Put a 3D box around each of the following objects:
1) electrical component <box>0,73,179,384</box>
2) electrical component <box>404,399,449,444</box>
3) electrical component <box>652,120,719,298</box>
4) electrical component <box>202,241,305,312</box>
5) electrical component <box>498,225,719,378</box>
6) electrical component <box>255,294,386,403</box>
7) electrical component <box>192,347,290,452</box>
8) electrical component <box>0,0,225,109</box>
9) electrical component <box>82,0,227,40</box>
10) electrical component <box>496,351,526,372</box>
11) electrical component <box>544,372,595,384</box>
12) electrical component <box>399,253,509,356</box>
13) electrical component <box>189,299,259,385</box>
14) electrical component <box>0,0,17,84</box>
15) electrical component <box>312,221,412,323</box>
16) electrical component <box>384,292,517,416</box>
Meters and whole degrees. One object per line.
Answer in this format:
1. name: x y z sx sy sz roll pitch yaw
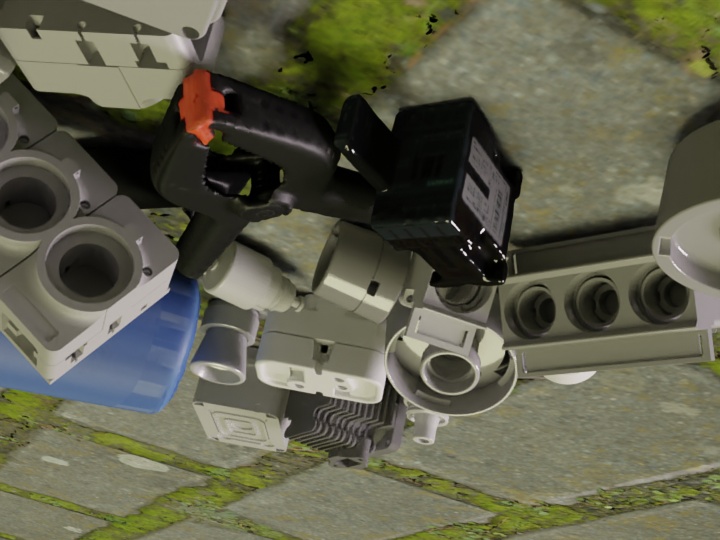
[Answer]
1. electrical component: -0.184 -0.027 0.590 0.150 0.089 0.061 46 151 5
2. electrical component: 0.056 0.109 0.873 0.043 0.062 0.043 10 154 5
3. electrical component: 0.199 -0.034 0.519 0.108 0.060 0.108 10 154 5
4. electrical component: -0.073 0.009 0.748 0.078 0.040 0.040 27 150 -30
5. electrical component: 0.150 0.020 0.637 0.121 0.078 0.063 -10 171 38
6. electrical component: -0.025 0.057 0.804 0.095 0.059 0.053 10 154 4
7. electrical component: -0.099 0.113 0.954 0.078 0.057 0.113 9 154 5
8. electrical component: -0.115 -0.113 0.504 0.089 0.050 0.055 5 154 11
9. electrical component: -0.098 -0.147 0.419 0.113 0.057 0.078 18 154 -13
10. electrical component: 0.102 0.067 0.792 0.044 0.044 0.065 25 147 -26
11. electrical component: 0.138 0.046 0.718 0.055 0.055 0.047 5 157 14
12. electrical component: 0.054 0.007 0.658 0.042 0.081 0.064 19 176 -15
13. electrical component: -0.105 0.056 0.842 0.045 0.055 0.045 10 154 5
14. electrical component: -0.212 -0.113 0.533 0.062 0.061 0.096 30 149 -33
15. electrical component: 0.000 0.000 0.684 0.047 0.055 0.055 22 153 -11
16. electrical component: 0.063 0.050 0.737 0.099 0.064 0.099 6 128 8
